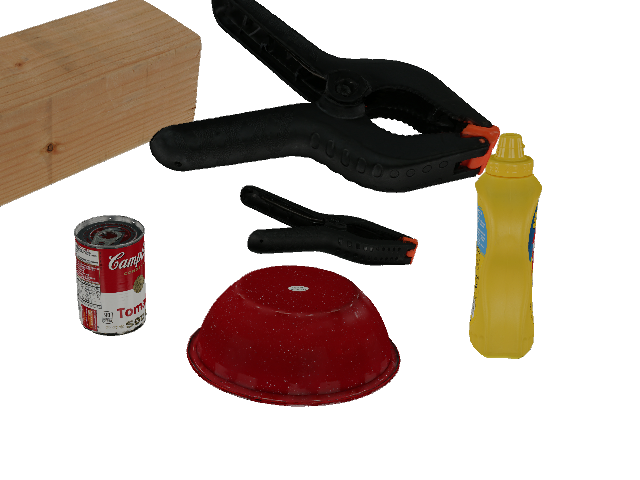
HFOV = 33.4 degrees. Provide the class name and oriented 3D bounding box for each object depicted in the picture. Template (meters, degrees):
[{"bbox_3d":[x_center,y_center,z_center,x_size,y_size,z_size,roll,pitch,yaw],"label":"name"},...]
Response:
[{"bbox_3d":[-0.018,0.061,0.796,0.162,0.055,0.162,3,21,-1],"label":"bowl"},{"bbox_3d":[-0.204,-0.118,0.868,0.090,0.091,0.205,35,44,26],"label":"wood block"},{"bbox_3d":[0.001,-0.060,0.541,0.171,0.120,0.039,21,-29,8],"label":"clamp"},{"bbox_3d":[0.007,-0.005,1.192,0.210,0.036,0.164,15,21,-5],"label":"clamp"},{"bbox_3d":[-0.208,0.035,1.061,0.068,0.102,0.068,2,26,-1],"label":"soup can"},{"bbox_3d":[0.163,0.001,0.942,0.058,0.192,0.096,2,17,9],"label":"mustard bottle"}]
